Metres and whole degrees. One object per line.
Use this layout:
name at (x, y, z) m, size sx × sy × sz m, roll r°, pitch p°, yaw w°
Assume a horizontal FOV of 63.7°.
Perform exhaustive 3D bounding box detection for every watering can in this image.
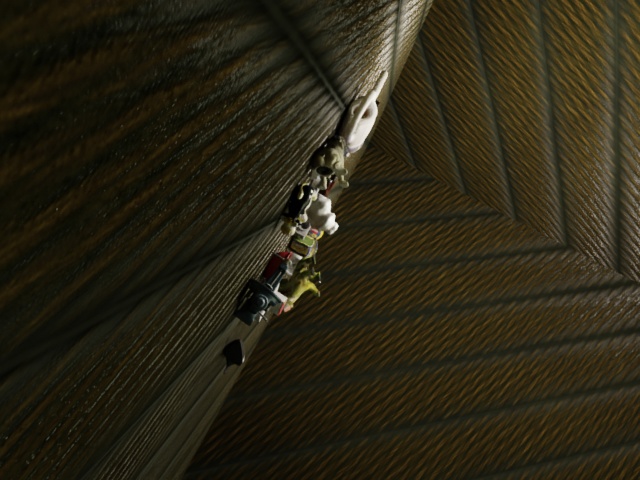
watering can at (0.155, -0.454, 1.854) m, size 0.355 × 0.104 × 0.219 m, roll -59°, pitch 178°, yaw -39°

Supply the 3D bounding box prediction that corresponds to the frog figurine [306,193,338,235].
frog figurine at (0.006, -0.101, 2.005) m, size 0.135 × 0.159 × 0.124 m, roll -63°, pitch 179°, yaw 18°

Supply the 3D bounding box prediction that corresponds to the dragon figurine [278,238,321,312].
dragon figurine at (-0.117, 0.164, 2.308) m, size 0.420 × 0.242 × 0.120 m, roll -89°, pitch 157°, yaw -51°
